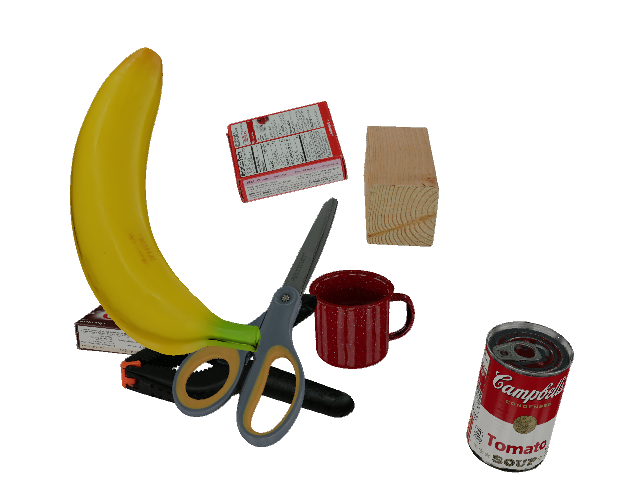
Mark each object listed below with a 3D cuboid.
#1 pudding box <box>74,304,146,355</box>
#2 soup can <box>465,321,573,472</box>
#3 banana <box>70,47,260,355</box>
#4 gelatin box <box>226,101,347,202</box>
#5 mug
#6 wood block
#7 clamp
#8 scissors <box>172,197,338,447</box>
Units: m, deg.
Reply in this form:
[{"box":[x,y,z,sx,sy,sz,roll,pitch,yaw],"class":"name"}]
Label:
[{"box":[-0.225,0.105,1.286,0.114,0.039,0.090,2,15,15],"class":"pudding box"},{"box":[0.157,0.125,0.852,0.068,0.102,0.068,5,31,-3],"class":"soup can"},{"box":[-0.090,-0.016,0.531,0.069,0.198,0.037,-13,-32,-16],"class":"banana"},{"box":[-0.029,-0.073,0.878,0.089,0.073,0.030,-14,-44,-1],"class":"gelatin box"},{"box":[0.047,0.087,1.180,0.117,0.081,0.093,-5,24,-9],"class":"mug"},{"box":[0.109,-0.080,1.485,0.091,0.090,0.206,2,28,0],"class":"wood block"},{"box":[-0.077,0.119,0.992,0.209,0.036,0.165,-9,36,-17],"class":"clamp"},{"box":[-0.043,0.048,0.726,0.096,0.201,0.016,-1,-39,9],"class":"scissors"}]
